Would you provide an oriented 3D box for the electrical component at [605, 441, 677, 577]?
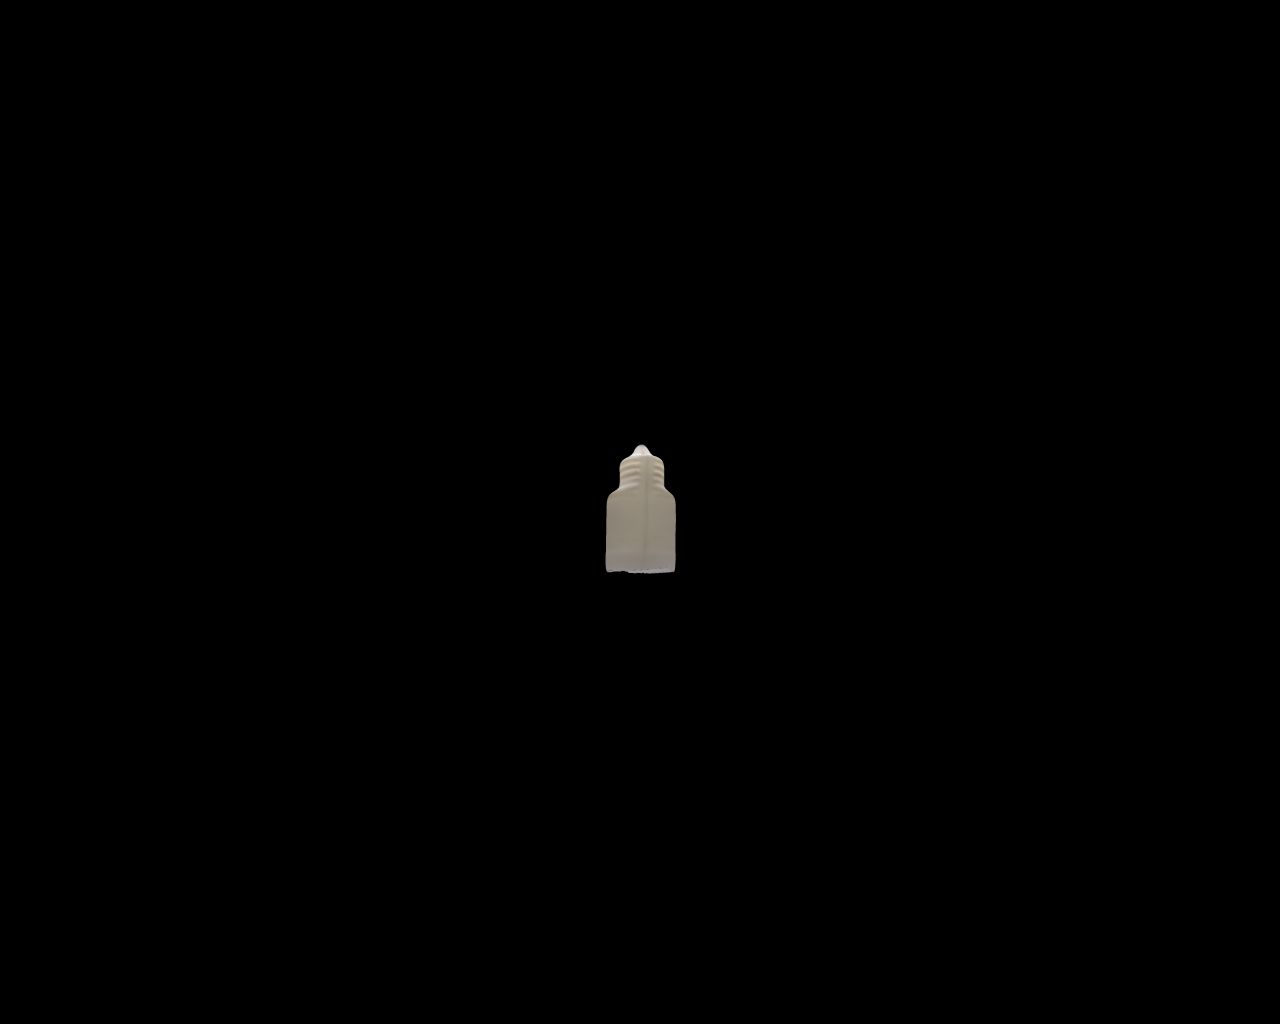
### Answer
[{"bbox_3d":[0.001,-0.003,0.650,0.043,0.081,0.043,0,-7,0],"label":"electrical component"}]
